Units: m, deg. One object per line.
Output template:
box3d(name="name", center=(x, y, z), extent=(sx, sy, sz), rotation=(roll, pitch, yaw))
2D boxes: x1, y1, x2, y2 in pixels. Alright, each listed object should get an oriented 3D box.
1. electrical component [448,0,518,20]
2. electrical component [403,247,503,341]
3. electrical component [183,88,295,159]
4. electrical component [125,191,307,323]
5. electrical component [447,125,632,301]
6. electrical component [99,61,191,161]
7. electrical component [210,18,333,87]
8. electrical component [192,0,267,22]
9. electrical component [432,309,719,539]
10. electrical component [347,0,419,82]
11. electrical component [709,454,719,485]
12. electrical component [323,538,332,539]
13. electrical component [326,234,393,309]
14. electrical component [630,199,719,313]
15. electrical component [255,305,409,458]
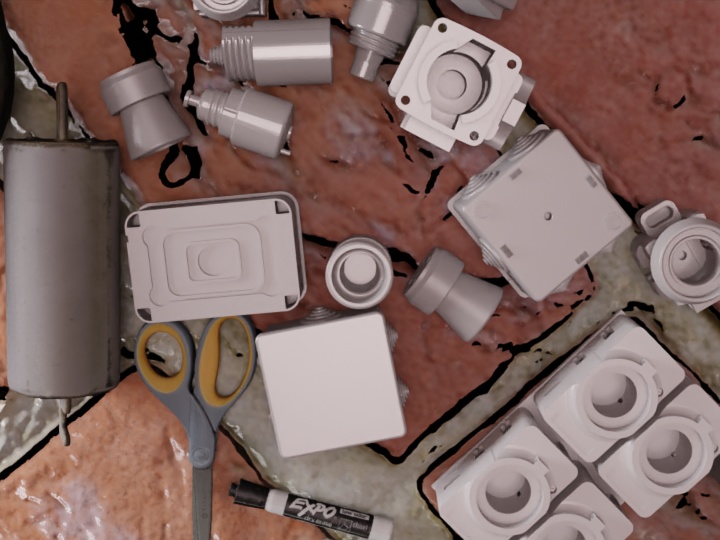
box3d(name="electrical component", center=(0.066, -0.198, 0.686), extent=(0.062, 0.096, 0.061), rotation=(18, 99, 27))
box3d(name="electrical component", center=(0.063, 0.016, 0.738), extent=(0.055, 0.045, 0.045), rotation=(34, 97, -4))
box3d(name="electrical component", center=(-0.080, -0.103, 0.725), extent=(0.078, 0.040, 0.040), rotation=(18, 98, -2))
box3d(name="electrical component", center=(-0.096, -0.010, 0.731), extent=(0.113, 0.057, 0.078), rotation=(-5, 98, 2))
box3d(name="electrical component", center=(0.122, -0.038, 0.726), extent=(0.100, 0.048, 0.099), rotation=(-40, 98, 1))
box3d(name="electrical component", center=(-0.145, -0.107, 0.723), extent=(0.045, 0.045, 0.055), rotation=(-23, 97, 4))
box3d(name="electrical component", center=(-0.059, -0.144, 0.717), extent=(0.081, 0.043, 0.043), rotation=(-2, 98, 1))
box3d(name="electrical component", center=(-0.086, -0.186, 0.705), extent=(0.066, 0.055, 0.048), rotation=(-1, 98, 1))
box3d(name="electrical component", center=(0.155, 0.133, 0.746), extent=(0.186, 0.060, 0.105), rotation=(-44, 95, 6))
box3d(name="electrical component", center=(0.011, -0.157, 0.715), extent=(0.043, 0.043, 0.062), rotation=(20, 99, -2))
box3d(name="electrical component", center=(0.306, 0.095, 0.723), extent=(0.062, 0.089, 0.150), rotation=(28, 98, -3))
box3d(name="electrical component", center=(-0.009, 0.263, 0.760), extent=(0.079, 0.063, 0.121), rotation=(11, 101, 40))
box3d(name="electrical component", center=(0.000, 0.000, 0.731), extent=(0.045, 0.055, 0.045), rotation=(0, 98, 1))
box3d(name="electrical component", center=(0.221, -0.008, 0.726), extent=(0.058, 0.057, 0.078), rotation=(-31, 97, 5))
box3d(name="electrical component", center=(-0.019, 0.075, 0.746), extent=(0.100, 0.048, 0.099), rotation=(-11, 98, 2))
